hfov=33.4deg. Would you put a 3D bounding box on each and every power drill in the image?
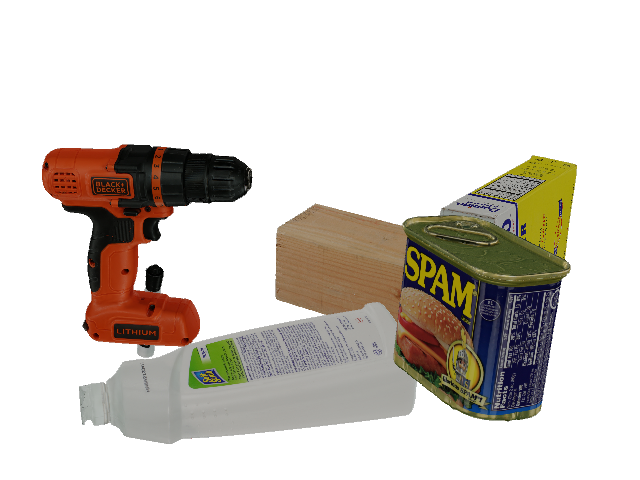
[{"bbox_3d":[-0.151,0.003,0.963,0.184,0.188,0.057,3,26,7],"label":"power drill"}]

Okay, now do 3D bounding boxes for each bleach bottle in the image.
[{"bbox_3d":[-0.058,0.106,0.823,0.250,0.068,0.103,-5,27,-15],"label":"bleach bottle"}]

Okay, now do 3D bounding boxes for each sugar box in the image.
[{"bbox_3d":[0.140,0.001,0.792,0.048,0.093,0.175,12,22,26],"label":"sugar box"}]

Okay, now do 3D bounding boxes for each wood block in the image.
[{"bbox_3d":[0.061,0.037,1.154,0.206,0.091,0.090,16,28,26],"label":"wood block"}]

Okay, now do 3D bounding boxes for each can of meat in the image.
[{"bbox_3d":[0.083,0.040,0.583,0.057,0.084,0.102,-4,20,-26],"label":"can of meat"}]

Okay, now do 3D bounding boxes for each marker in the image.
[{"bbox_3d":[-0.182,0.075,1.140,0.020,0.121,0.020,8,36,-6],"label":"marker"}]
